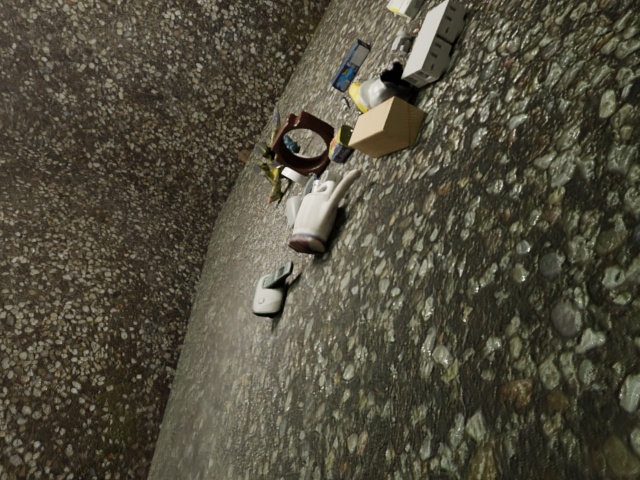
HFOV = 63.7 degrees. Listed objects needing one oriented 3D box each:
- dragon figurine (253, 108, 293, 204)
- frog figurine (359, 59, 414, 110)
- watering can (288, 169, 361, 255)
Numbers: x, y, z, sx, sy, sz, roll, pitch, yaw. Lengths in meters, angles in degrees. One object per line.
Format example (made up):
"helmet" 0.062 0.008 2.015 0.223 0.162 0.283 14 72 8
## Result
"dragon figurine" -0.179 -0.355 2.251 0.122 0.408 0.243 15 7 15
"frog figurine" 0.168 -0.383 1.358 0.122 0.140 0.157 26 -32 -15
"watering can" 0.004 -0.074 1.461 0.103 0.228 0.344 23 -18 -17
